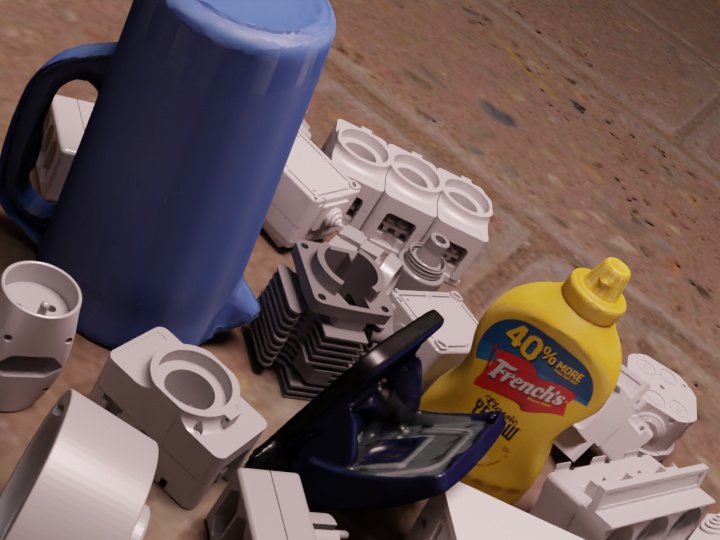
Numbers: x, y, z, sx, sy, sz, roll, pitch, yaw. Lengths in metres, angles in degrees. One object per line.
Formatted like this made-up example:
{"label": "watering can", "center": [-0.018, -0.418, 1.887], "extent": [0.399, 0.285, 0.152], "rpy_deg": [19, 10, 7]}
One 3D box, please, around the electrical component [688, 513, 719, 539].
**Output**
{"label": "electrical component", "center": [0.247, 0.218, 0.716], "extent": [0.100, 0.048, 0.099], "rpy_deg": [-22, 103, -53]}

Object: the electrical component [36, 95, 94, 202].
{"label": "electrical component", "center": [-0.190, -0.082, 0.778], "extent": [0.077, 0.047, 0.065], "rpy_deg": [9, 40, -33]}

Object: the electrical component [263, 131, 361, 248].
{"label": "electrical component", "center": [-0.051, -0.060, 0.855], "extent": [0.096, 0.061, 0.062], "rpy_deg": [45, 33, 18]}

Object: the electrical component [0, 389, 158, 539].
{"label": "electrical component", "center": [-0.134, 0.117, 0.504], "extent": [0.060, 0.108, 0.108], "rpy_deg": [30, 31, -16]}

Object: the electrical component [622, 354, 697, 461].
{"label": "electrical component", "center": [0.233, 0.112, 0.882], "extent": [0.080, 0.051, 0.080], "rpy_deg": [23, 33, -16]}

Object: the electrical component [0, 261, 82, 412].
{"label": "electrical component", "center": [-0.201, 0.035, 0.580], "extent": [0.079, 0.077, 0.043], "rpy_deg": [6, 41, -36]}

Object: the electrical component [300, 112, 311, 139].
{"label": "electrical component", "center": [-0.099, -0.147, 0.928], "extent": [0.121, 0.079, 0.063], "rpy_deg": [52, 14, 28]}

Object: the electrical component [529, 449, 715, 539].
{"label": "electrical component", "center": [0.179, 0.166, 0.744], "extent": [0.121, 0.078, 0.063], "rpy_deg": [0, 29, -41]}

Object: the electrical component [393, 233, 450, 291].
{"label": "electrical component", "center": [0.049, -0.002, 0.865], "extent": [0.048, 0.062, 0.048], "rpy_deg": [23, 33, -16]}

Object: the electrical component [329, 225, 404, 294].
{"label": "electrical component", "center": [0.000, 0.000, 0.836], "extent": [0.055, 0.048, 0.066], "rpy_deg": [29, 31, 8]}

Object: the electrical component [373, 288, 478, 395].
{"label": "electrical component", "center": [0.052, 0.057, 0.795], "extent": [0.096, 0.061, 0.061], "rpy_deg": [4, 41, -50]}

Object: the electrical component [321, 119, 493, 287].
{"label": "electrical component", "center": [0.034, -0.062, 0.934], "extent": [0.150, 0.061, 0.089], "rpy_deg": [25, 33, -13]}

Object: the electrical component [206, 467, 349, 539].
{"label": "electrical component", "center": [-0.037, 0.152, 0.594], "extent": [0.077, 0.047, 0.065], "rpy_deg": [12, 37, -30]}

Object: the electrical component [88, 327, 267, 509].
{"label": "electrical component", "center": [-0.105, 0.081, 0.621], "extent": [0.089, 0.055, 0.050], "rpy_deg": [41, 32, 12]}

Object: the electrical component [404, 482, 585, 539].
{"label": "electrical component", "center": [0.086, 0.199, 0.583], "extent": [0.105, 0.060, 0.186], "rpy_deg": [26, 14, -10]}

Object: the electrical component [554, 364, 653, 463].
{"label": "electrical component", "center": [0.186, 0.114, 0.818], "extent": [0.063, 0.081, 0.042], "rpy_deg": [48, -2, -29]}
